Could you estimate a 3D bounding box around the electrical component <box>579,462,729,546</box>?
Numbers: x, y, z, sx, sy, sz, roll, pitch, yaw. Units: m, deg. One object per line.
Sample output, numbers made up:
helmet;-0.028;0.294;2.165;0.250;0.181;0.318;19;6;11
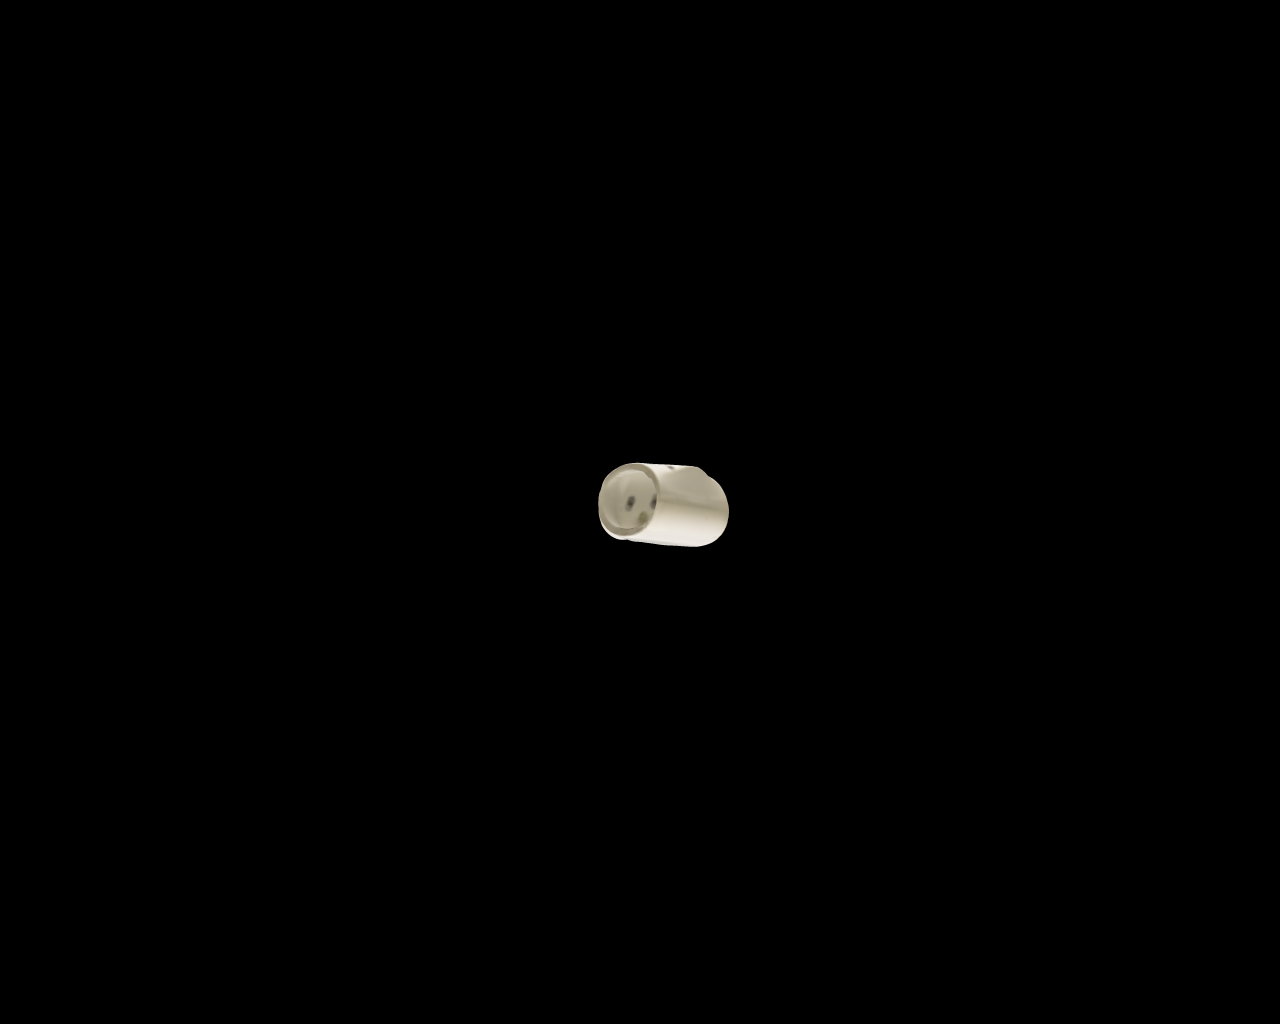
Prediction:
electrical component;0.001;-0.003;0.650;0.079;0.043;0.077;-5;-8;35
